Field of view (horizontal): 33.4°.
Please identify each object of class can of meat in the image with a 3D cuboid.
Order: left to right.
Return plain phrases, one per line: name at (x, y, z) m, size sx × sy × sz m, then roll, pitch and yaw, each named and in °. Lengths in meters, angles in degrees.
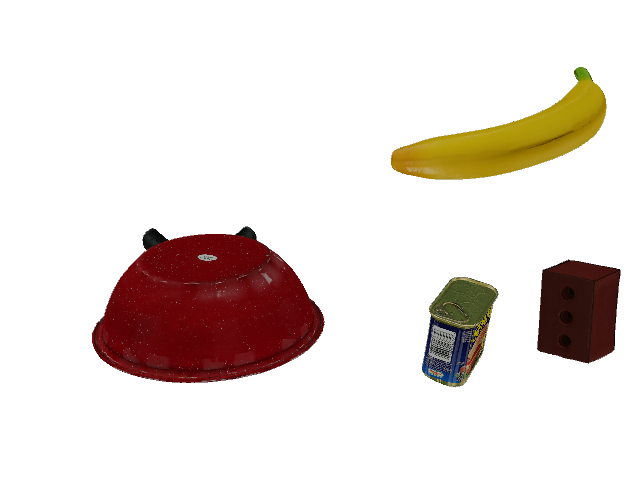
can of meat at (0.153, 0.102, 1.187) m, size 0.057 × 0.084 × 0.102 m, roll 18°, pitch 30°, yaw 19°

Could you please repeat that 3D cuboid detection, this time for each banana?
banana at (0.150, -0.080, 0.808) m, size 0.197 × 0.037 × 0.070 m, roll -24°, pitch 30°, yaw -23°

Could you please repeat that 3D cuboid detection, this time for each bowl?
bowl at (-0.078, 0.037, 0.736) m, size 0.162 × 0.055 × 0.162 m, roll -2°, pitch 21°, yaw 0°

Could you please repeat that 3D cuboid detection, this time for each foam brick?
foam brick at (0.228, 0.062, 0.944) m, size 0.053 × 0.078 × 0.051 m, roll 12°, pitch 19°, yaw 39°

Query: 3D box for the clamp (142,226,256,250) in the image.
clamp at (-0.114, 0.031, 1.090) m, size 0.120 × 0.039 × 0.171 m, roll -11°, pitch 35°, yaw -9°
